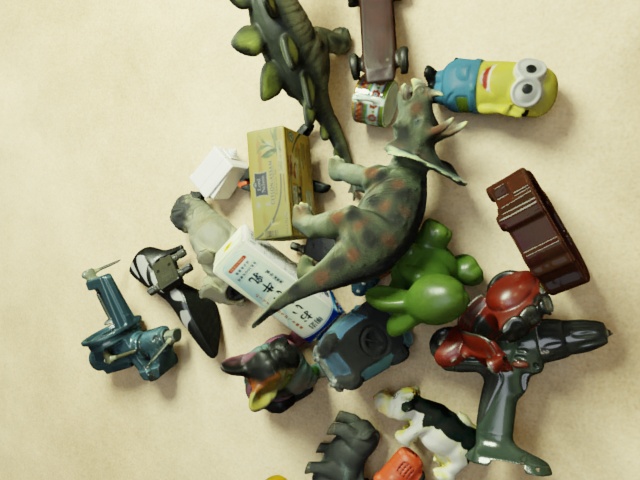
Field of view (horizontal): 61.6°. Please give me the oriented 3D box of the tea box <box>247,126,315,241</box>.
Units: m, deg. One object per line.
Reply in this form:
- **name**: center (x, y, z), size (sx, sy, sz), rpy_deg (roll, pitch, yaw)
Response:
- **tea box**: center (-0.059, -0.084, 0.847), size (0.068, 0.098, 0.169), rpy_deg (-7, 84, 23)

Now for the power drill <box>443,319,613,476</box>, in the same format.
- **power drill**: center (0.280, 0.211, 0.745), size (0.232, 0.086, 0.207), rpy_deg (-3, 80, 29)

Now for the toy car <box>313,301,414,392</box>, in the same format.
- **toy car**: center (0.059, 0.169, 0.845), size (0.109, 0.162, 0.103), rpy_deg (55, 156, 5)

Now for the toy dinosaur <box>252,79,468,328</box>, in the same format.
- **toy dinosaur**: center (0.075, -0.026, 0.746), size (0.192, 0.131, 0.405), rpy_deg (10, 65, 42)

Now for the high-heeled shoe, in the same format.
- **high-heeled shoe**: center (-0.283, 0.121, 1.017), size (0.145, 0.086, 0.248), rpy_deg (-26, 76, 25)

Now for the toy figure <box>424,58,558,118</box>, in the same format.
- **toy figure**: center (0.239, -0.216, 0.759), size (0.180, 0.089, 0.082), rpy_deg (10, 110, 32)

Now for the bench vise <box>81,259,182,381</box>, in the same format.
- **bench vise**: center (-0.381, 0.160, 1.036), size (0.224, 0.129, 0.240), rpy_deg (-17, 99, 35)

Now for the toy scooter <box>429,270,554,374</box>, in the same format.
- **toy scooter**: center (0.234, 0.114, 0.700), size (0.184, 0.135, 0.075), rpy_deg (-39, 101, 0)

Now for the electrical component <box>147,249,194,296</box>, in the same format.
- **electrical component**: center (-0.275, 0.059, 0.968), size (0.094, 0.021, 0.063), rpy_deg (-34, 59, 2)

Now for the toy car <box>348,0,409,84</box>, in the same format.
- **toy car**: center (0.087, -0.318, 0.812), size (0.089, 0.053, 0.202), rpy_deg (-5, 71, 8)

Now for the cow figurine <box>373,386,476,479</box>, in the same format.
- **cow figurine**: center (0.165, 0.278, 0.826), size (0.167, 0.068, 0.098), rpy_deg (42, 103, 13)

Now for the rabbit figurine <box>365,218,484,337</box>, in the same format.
- **rabbit figurine**: center (0.143, 0.061, 0.744), size (0.159, 0.170, 0.121), rpy_deg (-31, 103, 12)

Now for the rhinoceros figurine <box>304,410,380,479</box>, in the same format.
- **rhinoceros figurine**: center (0.038, 0.379, 0.893), size (0.112, 0.073, 0.190), rpy_deg (23, 101, 11)

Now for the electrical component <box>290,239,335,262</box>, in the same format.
- **electrical component**: center (-0.001, -0.002, 0.898), size (0.102, 0.045, 0.078), rpy_deg (23, 101, 22)

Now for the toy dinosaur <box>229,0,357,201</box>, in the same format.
- **toy dinosaur**: center (-0.037, -0.282, 0.818), size (0.105, 0.198, 0.470), rpy_deg (-17, 119, 35)

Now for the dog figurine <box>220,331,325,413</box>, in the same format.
- **dog figurine**: center (-0.086, 0.220, 0.857), size (0.191, 0.219, 0.108), rpy_deg (-44, 72, 20)

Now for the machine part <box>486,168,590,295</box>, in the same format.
- **machine part**: center (0.286, -0.011, 0.701), size (0.056, 0.179, 0.179), rpy_deg (-32, 80, 26)

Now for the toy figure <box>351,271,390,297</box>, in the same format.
- **toy figure**: center (0.098, 0.025, 0.850), size (0.064, 0.058, 0.154), rpy_deg (43, 114, 26)

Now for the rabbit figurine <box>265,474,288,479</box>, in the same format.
- **rabbit figurine**: center (-0.078, 0.498, 0.920), size (0.122, 0.162, 0.173), rpy_deg (-30, 63, 35)

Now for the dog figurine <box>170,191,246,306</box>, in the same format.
- **dog figurine**: center (-0.195, 0.016, 0.978), size (0.191, 0.121, 0.172), rpy_deg (41, 137, 46)
